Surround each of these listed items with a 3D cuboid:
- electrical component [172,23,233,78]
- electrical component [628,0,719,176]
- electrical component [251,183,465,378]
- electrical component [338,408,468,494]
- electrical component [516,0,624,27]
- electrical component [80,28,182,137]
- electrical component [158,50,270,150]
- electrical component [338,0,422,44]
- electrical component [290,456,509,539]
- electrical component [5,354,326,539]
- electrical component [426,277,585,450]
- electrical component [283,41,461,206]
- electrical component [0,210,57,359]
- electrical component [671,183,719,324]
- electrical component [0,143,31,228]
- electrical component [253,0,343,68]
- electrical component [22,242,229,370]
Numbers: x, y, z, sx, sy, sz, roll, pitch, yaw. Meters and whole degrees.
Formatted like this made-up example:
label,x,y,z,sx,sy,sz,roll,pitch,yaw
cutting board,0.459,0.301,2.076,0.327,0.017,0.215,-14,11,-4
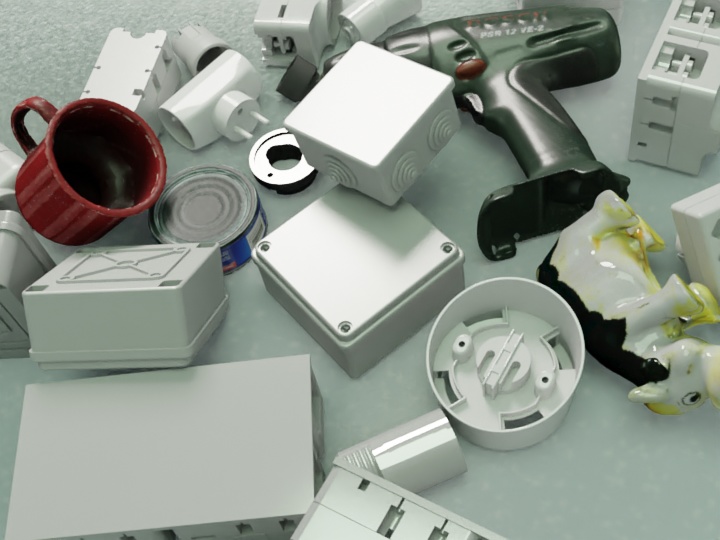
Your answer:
label,x,y,z,sx,sy,sz,roll,pitch,yaw
electrical component,-0.133,-0.183,0.903,0.040,0.040,0.046,-34,52,-14
electrical component,0.255,-0.156,0.795,0.062,0.089,0.150,19,61,20
electrical component,0.000,0.000,0.750,0.109,0.056,0.109,-37,59,-16
electrical component,0.022,0.122,0.673,0.081,0.043,0.043,-23,56,-5
electrical component,0.175,-0.231,0.874,0.096,0.061,0.061,-6,56,5
electrical component,-0.184,-0.144,0.874,0.050,0.055,0.089,6,58,12
electrical component,-0.107,-0.128,0.859,0.079,0.044,0.077,34,67,27
electrical component,0.014,-0.217,0.903,0.065,0.044,0.044,-40,60,-12
electrical component,0.059,0.186,0.587,0.186,0.105,0.060,22,62,22
electrical component,-0.117,0.124,0.683,0.186,0.060,0.105,-6,56,4
electrical component,0.093,0.062,0.689,0.099,0.064,0.099,-4,56,6
electrical component,0.011,-0.101,0.746,0.100,0.048,0.099,29,69,32
electrical component,-0.256,0.012,0.747,0.078,0.113,0.057,-3,59,7
electrical component,0.237,-0.015,0.720,0.047,0.083,0.075,-24,18,-7
electrical component,-0.293,-0.048,0.828,0.059,0.053,0.095,34,67,27
electrical component,-0.048,-0.218,0.907,0.056,0.050,0.089,6,58,12
electrical component,-0.155,0.022,0.728,0.109,0.056,0.108,-2,17,8
